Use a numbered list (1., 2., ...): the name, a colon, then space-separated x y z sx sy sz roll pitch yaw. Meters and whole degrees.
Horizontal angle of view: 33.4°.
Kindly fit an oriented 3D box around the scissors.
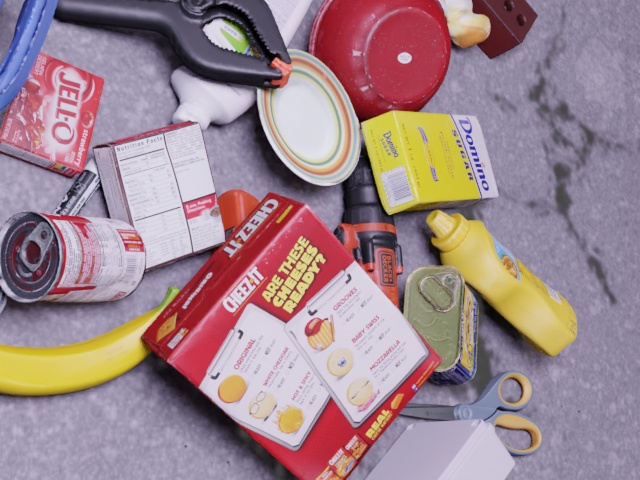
1. scissors: 0.151 0.159 1.077 0.201 0.016 0.096 26 63 -27

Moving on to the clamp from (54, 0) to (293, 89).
1. clamp: -0.107 -0.211 0.931 0.210 0.036 0.164 31 70 1

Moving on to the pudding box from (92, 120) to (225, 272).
1. pudding box: -0.134 -0.037 0.904 0.089 0.039 0.113 -20 102 -36

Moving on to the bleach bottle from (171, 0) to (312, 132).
1. bleach bottle: -0.075 -0.204 0.989 0.102 0.068 0.250 34 64 -15

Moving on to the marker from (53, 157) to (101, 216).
1. marker: -0.210 -0.018 0.872 0.020 0.020 0.121 40 59 -20

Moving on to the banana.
1. banana: -0.198 0.087 0.833 0.197 0.037 0.069 -15 109 -36

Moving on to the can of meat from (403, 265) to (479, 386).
1. can of meat: 0.118 0.085 1.028 0.083 0.057 0.102 42 50 -62

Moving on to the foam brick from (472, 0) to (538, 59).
1. foam brick: 0.194 -0.253 1.192 0.078 0.051 0.053 44 58 -18

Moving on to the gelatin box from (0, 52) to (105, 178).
1. gelatin box: -0.223 -0.105 0.878 0.073 0.030 0.089 21 67 -29

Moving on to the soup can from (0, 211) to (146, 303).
1. soup can: -0.191 0.014 0.825 0.102 0.069 0.068 5 74 -60

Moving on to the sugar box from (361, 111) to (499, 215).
1. sugar box: 0.114 -0.078 1.064 0.175 0.048 0.093 -9 83 -53

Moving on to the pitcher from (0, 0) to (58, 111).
1. pitcher: -0.301 -0.130 0.767 0.144 0.149 0.243 28 66 -40

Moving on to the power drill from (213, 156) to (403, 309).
1. power drill: -0.006 0.001 0.984 0.187 0.057 0.184 6 71 -33

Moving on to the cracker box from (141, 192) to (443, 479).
1. cracker box: -0.018 0.091 0.891 0.164 0.072 0.213 -49 122 -11

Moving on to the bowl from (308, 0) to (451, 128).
1. bowl: 0.071 -0.183 1.045 0.161 0.055 0.162 -8 109 -24

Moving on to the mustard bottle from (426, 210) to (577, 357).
1. mustard bottle: 0.178 0.034 1.082 0.191 0.058 0.096 41 18 -22

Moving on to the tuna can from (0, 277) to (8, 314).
1. tuna can: -0.280 0.033 0.801 0.086 0.034 0.086 9 73 -33
